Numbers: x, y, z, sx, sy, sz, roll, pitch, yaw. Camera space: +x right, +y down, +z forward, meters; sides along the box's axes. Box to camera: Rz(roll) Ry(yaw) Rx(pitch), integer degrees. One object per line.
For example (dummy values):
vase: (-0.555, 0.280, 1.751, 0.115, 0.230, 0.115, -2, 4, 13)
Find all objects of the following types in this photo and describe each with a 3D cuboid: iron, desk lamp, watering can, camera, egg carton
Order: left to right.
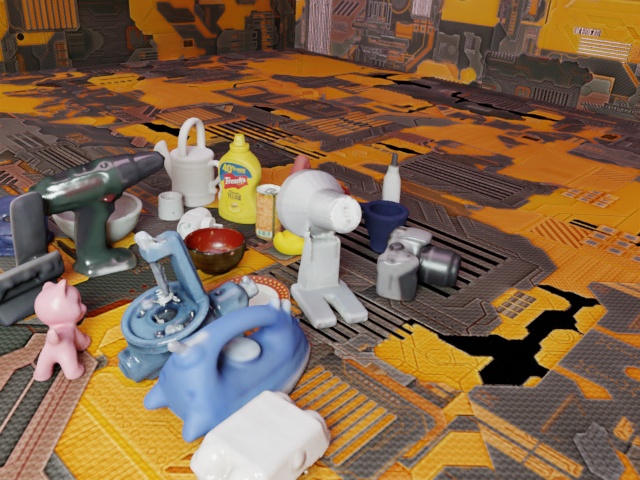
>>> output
watering can: (-0.299, -0.183, 1.309, 0.173, 0.194, 0.101, 3, 27, -1)
iron: (-0.098, 0.143, 0.749, 0.118, 0.141, 0.259, 23, 33, 33)
egg carton: (-0.063, 0.237, 0.646, 0.107, 0.069, 0.151, 21, 32, 31)
desk lamp: (0.009, 0.003, 0.960, 0.118, 0.214, 0.202, -8, 29, -22)
camera: (0.183, 0.040, 1.037, 0.136, 0.101, 0.143, 12, 28, 17)

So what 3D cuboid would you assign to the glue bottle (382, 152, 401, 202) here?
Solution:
glue bottle: (0.154, -0.107, 1.243, 0.037, 0.173, 0.078, 3, 27, -2)

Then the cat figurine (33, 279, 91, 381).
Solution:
cat figurine: (-0.363, 0.114, 0.797, 0.067, 0.118, 0.127, -4, 28, -14)

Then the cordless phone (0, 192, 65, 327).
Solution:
cordless phone: (-0.477, 0.024, 0.885, 0.094, 0.185, 0.148, 15, 29, 21)

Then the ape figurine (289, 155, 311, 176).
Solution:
ape figurine: (-0.044, -0.167, 1.426, 0.076, 0.092, 0.077, -9, 29, -24)

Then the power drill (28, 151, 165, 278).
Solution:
power drill: (-0.381, -0.048, 1.013, 0.230, 0.208, 0.075, -13, 31, -30)

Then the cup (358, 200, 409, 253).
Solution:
cup: (0.117, -0.026, 1.165, 0.117, 0.095, 0.092, 16, 29, 22)

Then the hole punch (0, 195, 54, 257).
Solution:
hole punch: (-0.564, -0.027, 1.078, 0.109, 0.091, 0.101, 0, 27, -7)

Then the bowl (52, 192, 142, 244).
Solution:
bowl: (-0.434, -0.035, 1.131, 0.167, 0.075, 0.167, 3, 27, -1)

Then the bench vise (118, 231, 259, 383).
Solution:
bench vise: (-0.187, 0.070, 0.793, 0.121, 0.220, 0.208, 19, 30, 28)

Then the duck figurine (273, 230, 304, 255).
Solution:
duck figurine: (-0.044, -0.023, 1.147, 0.105, 0.086, 0.077, -14, 32, -31)
